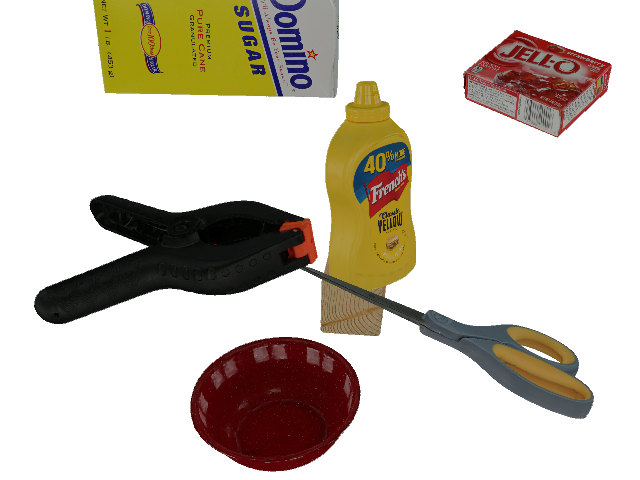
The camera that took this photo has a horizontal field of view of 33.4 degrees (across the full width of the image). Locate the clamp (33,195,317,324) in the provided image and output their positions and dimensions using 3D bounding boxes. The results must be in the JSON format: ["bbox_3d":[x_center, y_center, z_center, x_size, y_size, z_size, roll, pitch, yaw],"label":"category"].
[{"bbox_3d":[-0.091,0.011,0.662,0.172,0.039,0.120,0,42,22],"label":"clamp"}]

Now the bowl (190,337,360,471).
[{"bbox_3d":[-0.040,0.166,1.017,0.162,0.055,0.162,-5,37,3],"label":"bowl"}]

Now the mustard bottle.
[{"bbox_3d":[0.047,-0.054,1.003,0.096,0.192,0.058,-19,25,-39],"label":"mustard bottle"}]

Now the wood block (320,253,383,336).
[{"bbox_3d":[0.056,0.060,1.647,0.091,0.090,0.206,3,23,5],"label":"wood block"}]

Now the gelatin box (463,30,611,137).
[{"bbox_3d":[0.167,-0.124,0.829,0.089,0.030,0.073,29,53,31],"label":"gelatin box"}]

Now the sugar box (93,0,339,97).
[{"bbox_3d":[-0.074,-0.155,0.790,0.176,0.093,0.048,2,34,5],"label":"sugar box"}]

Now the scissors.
[{"bbox_3d":[0.089,0.055,0.703,0.202,0.016,0.096,29,22,18],"label":"scissors"}]
